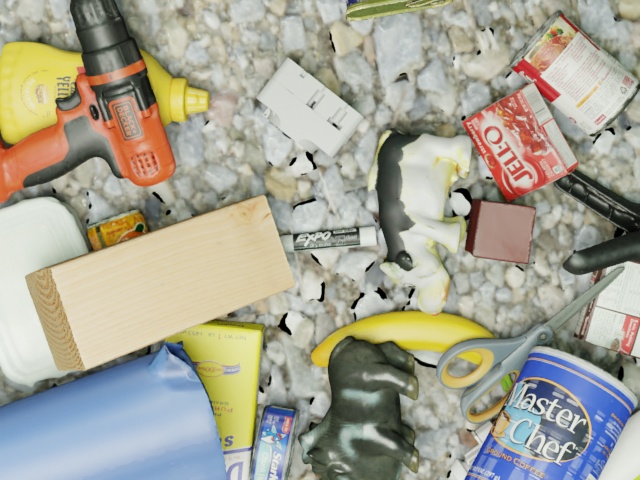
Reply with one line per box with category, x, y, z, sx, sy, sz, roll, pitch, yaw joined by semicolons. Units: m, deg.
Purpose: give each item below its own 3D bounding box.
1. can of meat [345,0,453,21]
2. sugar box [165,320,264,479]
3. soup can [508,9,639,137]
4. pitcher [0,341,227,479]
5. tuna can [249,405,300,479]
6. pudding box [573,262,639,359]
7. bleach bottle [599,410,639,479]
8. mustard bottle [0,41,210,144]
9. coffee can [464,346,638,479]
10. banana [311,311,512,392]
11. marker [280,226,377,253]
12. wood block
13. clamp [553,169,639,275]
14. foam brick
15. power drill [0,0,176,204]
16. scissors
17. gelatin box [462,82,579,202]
can of meat;0.067;-0.254;0.980;0.102;0.057;0.084;-9;91;2
sugar box;-0.107;0.166;1.019;0.093;0.048;0.176;5;93;1
soup can;0.233;-0.152;0.975;0.102;0.068;0.068;41;94;-2
pitcher;-0.206;0.191;0.909;0.242;0.145;0.149;-16;82;-14
tuna can;-0.043;0.199;0.999;0.034;0.086;0.086;10;94;3
pudding box;0.307;0.067;1.002;0.113;0.039;0.090;15;94;-1
bleach bottle;0.343;0.171;0.985;0.251;0.068;0.102;-41;123;3
mustard bottle;-0.199;-0.133;0.996;0.191;0.058;0.096;2;95;1
coffee can;0.200;0.178;0.933;0.103;0.103;0.140;31;78;0
banana;0.093;0.100;1.012;0.198;0.037;0.069;8;94;1
marker;-0.007;0.001;1.018;0.121;0.020;0.020;-5;94;3
wood block;-0.140;0.036;0.943;0.205;0.090;0.091;-21;94;-29
clamp;0.292;-0.015;0.985;0.171;0.039;0.120;5;57;-14
foam brick;0.165;-0.009;0.982;0.051;0.078;0.053;8;94;2
power drill;-0.238;-0.116;0.940;0.188;0.057;0.184;-15;108;7
scissors;0.184;0.084;0.980;0.096;0.016;0.202;29;106;-22
gelatin box;0.184;-0.088;0.980;0.073;0.030;0.089;-28;92;45
